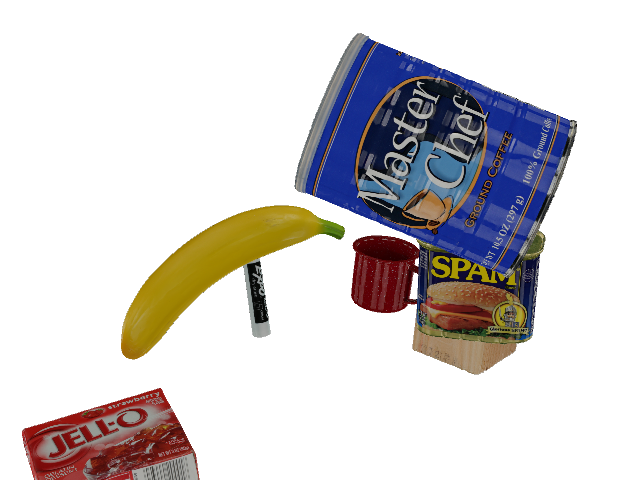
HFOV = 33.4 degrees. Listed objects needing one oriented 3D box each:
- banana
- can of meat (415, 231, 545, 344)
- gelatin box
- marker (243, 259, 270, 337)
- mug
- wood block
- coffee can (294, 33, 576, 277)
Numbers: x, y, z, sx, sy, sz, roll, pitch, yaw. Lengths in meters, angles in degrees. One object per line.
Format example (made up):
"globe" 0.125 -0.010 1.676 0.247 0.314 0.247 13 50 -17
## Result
"banana" -0.079 0.024 0.798 0.198 0.069 0.037 -29 32 8
"can of meat" 0.129 0.034 0.874 0.102 0.084 0.057 6 24 14
"gelatin box" -0.124 0.126 0.626 0.089 0.030 0.073 -14 27 -18
"marker" -0.067 0.039 1.081 0.020 0.121 0.020 -6 15 2
"mug" 0.096 0.051 1.466 0.117 0.081 0.093 18 25 28
"wood block" 0.170 0.028 1.172 0.090 0.206 0.090 19 25 34
"coffee can" 0.068 -0.051 0.644 0.140 0.103 0.103 23 1 4
